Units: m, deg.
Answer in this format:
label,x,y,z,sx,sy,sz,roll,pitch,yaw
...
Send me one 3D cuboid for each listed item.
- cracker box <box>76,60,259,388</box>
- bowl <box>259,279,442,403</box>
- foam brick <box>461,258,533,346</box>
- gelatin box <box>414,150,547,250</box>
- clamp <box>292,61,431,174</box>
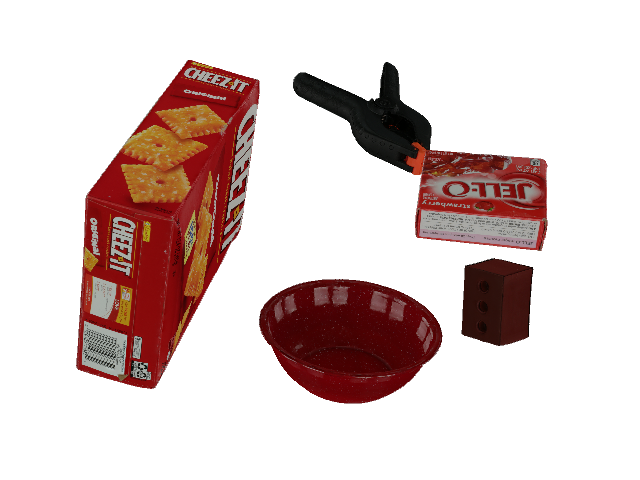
label,x,y,z,sx,sy,sz,roll,pitch,yaw
cracker box,-0.113,-0.017,0.823,0.072,0.164,0.213,16,37,5
bowl,0.025,0.096,0.949,0.162,0.055,0.162,4,27,-2
foam brick,0.183,0.063,1.106,0.051,0.078,0.053,-14,20,-42
gelatin box,0.114,-0.030,0.750,0.089,0.030,0.073,5,39,7
clamp,0.047,-0.125,1.060,0.120,0.039,0.171,-10,41,-16
